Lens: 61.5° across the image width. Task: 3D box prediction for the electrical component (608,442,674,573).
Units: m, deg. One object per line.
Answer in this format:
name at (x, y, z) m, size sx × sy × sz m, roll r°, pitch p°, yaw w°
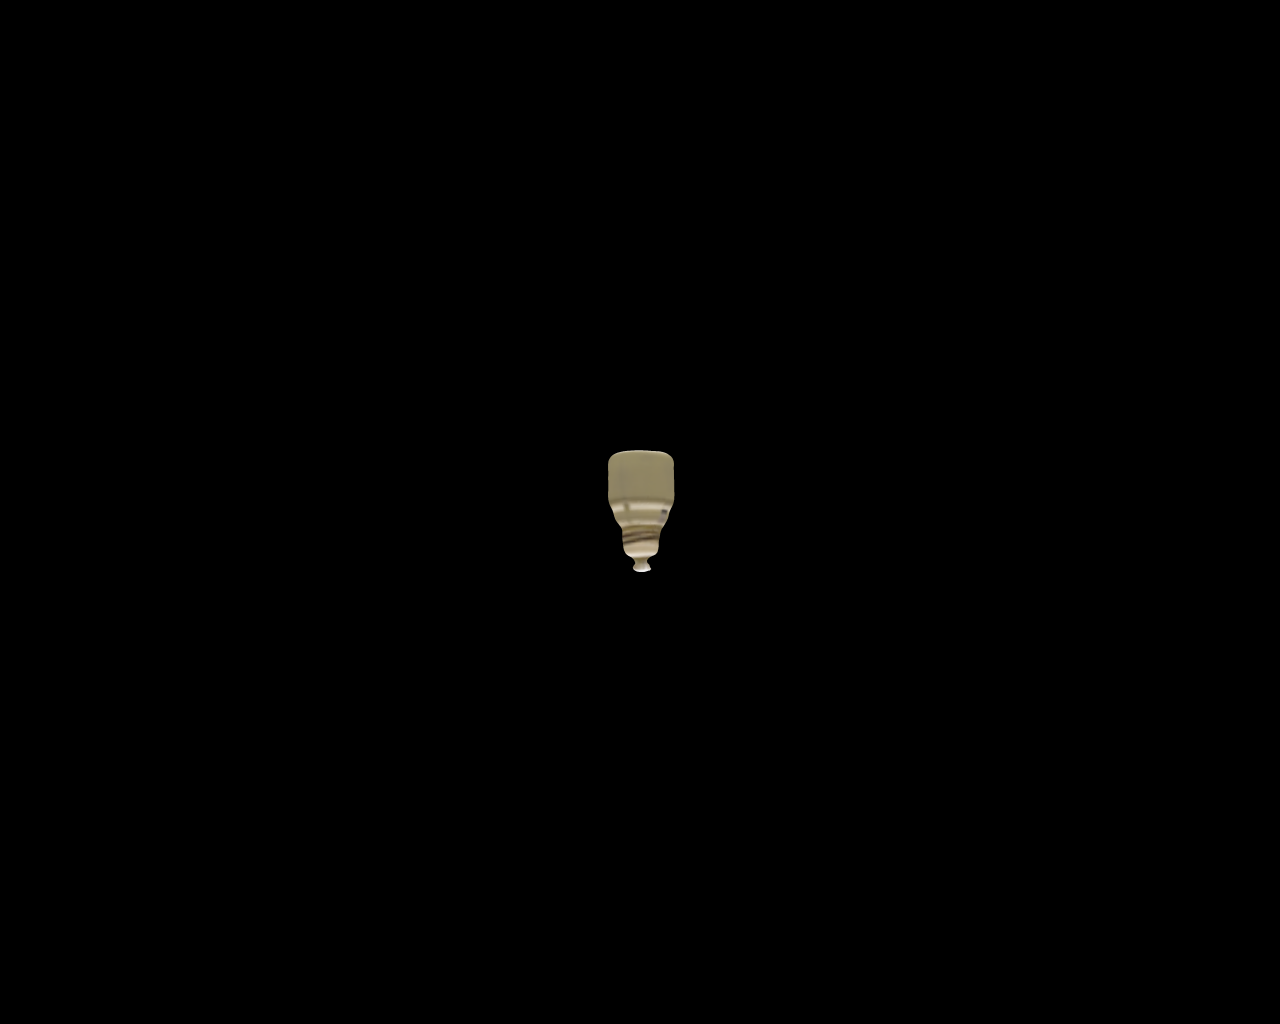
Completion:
electrical component at (0.001, -0.003, 0.650) m, size 0.040 × 0.078 × 0.040 m, roll 0°, pitch -7°, yaw 0°
